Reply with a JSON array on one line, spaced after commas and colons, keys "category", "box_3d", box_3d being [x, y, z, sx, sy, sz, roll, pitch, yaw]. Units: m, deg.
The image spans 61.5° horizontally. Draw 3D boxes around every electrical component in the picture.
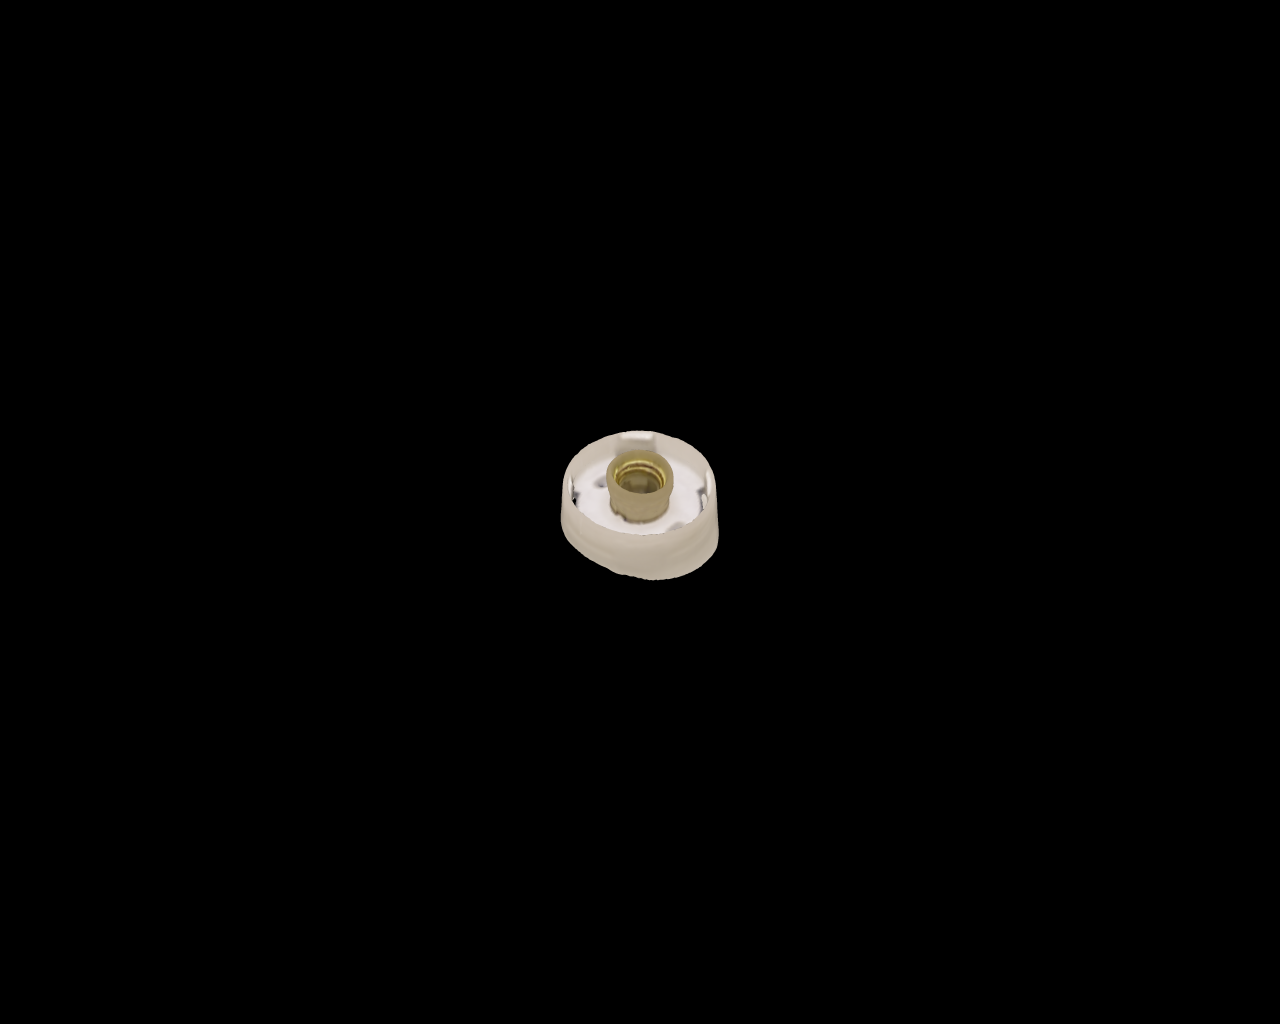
[{"category": "electrical component", "box_3d": [0.001, -0.003, 0.650, 0.099, 0.099, 0.064, 0, -44, 0]}]
